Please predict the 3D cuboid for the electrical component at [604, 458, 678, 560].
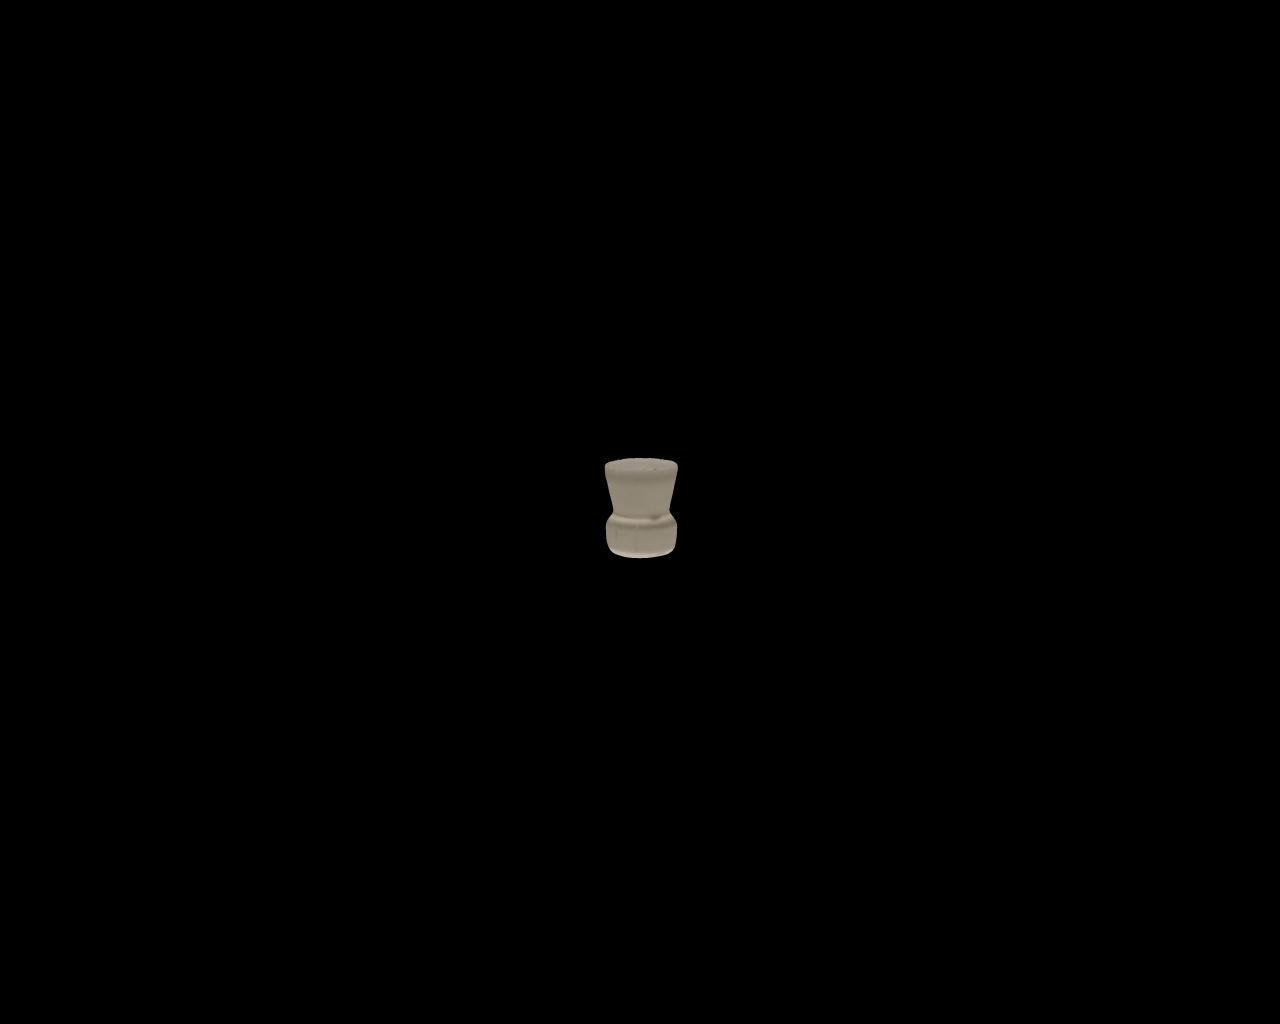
[{"bbox_3d":[0.001,-0.003,0.650,0.045,0.055,0.045,0,11,0],"label":"electrical component"}]
